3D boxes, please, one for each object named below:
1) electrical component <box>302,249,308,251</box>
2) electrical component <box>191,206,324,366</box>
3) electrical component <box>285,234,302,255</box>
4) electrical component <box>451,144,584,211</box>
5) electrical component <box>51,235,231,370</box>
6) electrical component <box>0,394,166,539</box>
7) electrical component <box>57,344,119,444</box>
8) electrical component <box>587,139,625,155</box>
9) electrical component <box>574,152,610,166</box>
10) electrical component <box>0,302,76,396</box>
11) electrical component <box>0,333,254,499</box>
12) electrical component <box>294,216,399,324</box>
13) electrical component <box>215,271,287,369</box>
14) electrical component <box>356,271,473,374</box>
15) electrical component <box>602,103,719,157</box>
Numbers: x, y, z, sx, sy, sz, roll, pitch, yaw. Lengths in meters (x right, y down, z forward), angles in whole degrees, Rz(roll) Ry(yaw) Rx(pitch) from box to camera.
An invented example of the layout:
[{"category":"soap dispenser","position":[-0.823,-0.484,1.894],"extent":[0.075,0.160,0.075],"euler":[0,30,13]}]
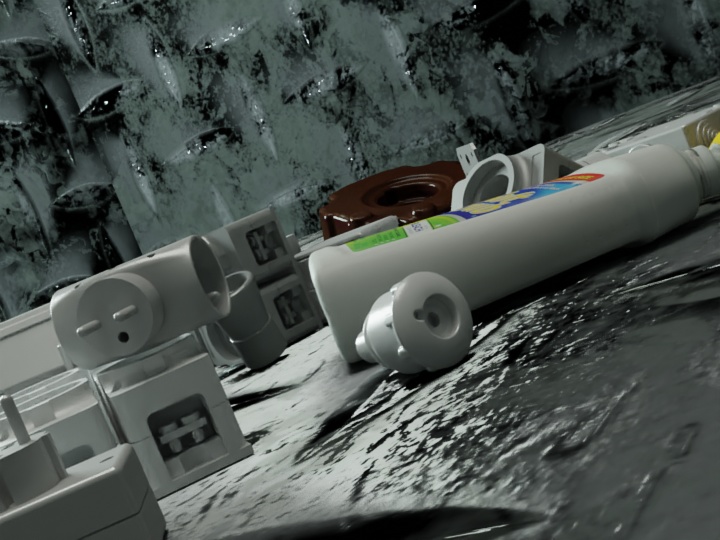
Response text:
[{"category":"electrical component","position":[-0.076,0.022,1.006],"extent":[0.089,0.055,0.050],"euler":[-24,5,-20]},{"category":"electrical component","position":[-0.129,0.026,0.904],"extent":[0.060,0.105,0.186],"euler":[-27,6,-42]},{"category":"electrical component","position":[-0.068,0.014,0.936],"extent":[0.043,0.077,0.079],"euler":[-24,4,-23]},{"category":"electrical component","position":[0.106,-0.044,0.736],"extent":[0.056,0.050,0.089],"euler":[22,-27,-32]},{"category":"electrical component","position":[-0.110,0.019,0.514],"extent":[0.077,0.043,0.079],"euler":[-21,5,10]},{"category":"electrical component","position":[-0.127,0.085,0.402],"extent":[0.083,0.075,0.047],"euler":[-23,4,-5]},{"category":"electrical component","position":[-0.176,0.080,0.710],"extent":[0.138,0.073,0.052],"euler":[-21,5,13]},{"category":"electrical component","position":[0.210,-0.079,0.877],"extent":[0.040,0.046,0.040],"euler":[-22,5,2]},{"category":"electrical component","position":[0.136,-0.046,0.806],"extent":[0.074,0.052,0.138],"euler":[-24,6,-16]},{"category":"electrical component","position":[-0.206,0.071,0.786],"extent":[0.109,0.056,0.108],"euler":[-22,-30,1]},{"category":"electrical component","position":[-0.134,0.082,0.574],"extent":[0.105,0.060,0.186],"euler":[-24,5,-17]},{"category":"electrical component","position":[0.000,0.000,0.866],"extent":[0.096,0.061,0.061],"euler":[-19,6,38]},{"category":"electrical component","position":[-0.082,0.039,0.781],"extent":[0.044,0.065,0.044],"euler":[-25,23,11]},{"category":"electrical component","position":[0.022,0.031,0.532],"extent":[0.048,0.048,0.062],"euler":[-26,-1,-38]},{"category":"electrical component","position":[0.238,-0.086,0.809],"extent":[0.100,0.048,0.100],"euler":[-26,6,-40]}]
